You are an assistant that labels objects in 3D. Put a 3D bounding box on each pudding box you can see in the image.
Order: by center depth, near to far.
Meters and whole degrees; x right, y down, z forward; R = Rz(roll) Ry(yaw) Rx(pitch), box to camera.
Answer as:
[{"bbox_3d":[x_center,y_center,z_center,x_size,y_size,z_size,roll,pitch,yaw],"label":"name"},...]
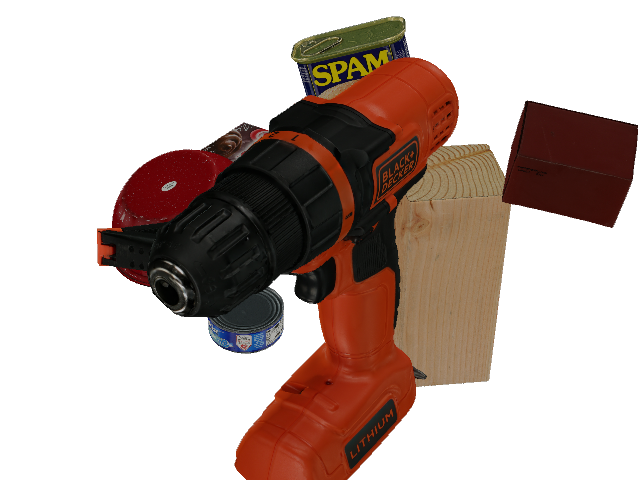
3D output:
[{"bbox_3d":[-0.085,-0.098,1.296,0.090,0.039,0.113,19,36,23],"label":"pudding box"}]

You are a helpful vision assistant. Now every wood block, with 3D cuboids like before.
[{"bbox_3d":[0.110,0.025,0.969,0.090,0.206,0.090,-4,34,-5],"label":"wood block"}]

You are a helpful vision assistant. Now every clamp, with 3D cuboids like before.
[{"bbox_3d":[-0.055,0.006,0.777,0.209,0.036,0.165,-2,12,-13],"label":"clamp"}]

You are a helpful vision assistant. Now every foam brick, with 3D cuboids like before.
[{"bbox_3d":[0.167,-0.051,0.715,0.078,0.051,0.053,14,-36,6],"label":"foam brick"}]

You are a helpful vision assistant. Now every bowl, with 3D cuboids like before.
[{"bbox_3d":[-0.131,-0.034,0.992,0.162,0.162,0.055,0,-41,21],"label":"bowl"}]

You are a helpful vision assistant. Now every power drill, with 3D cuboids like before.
[{"bbox_3d":[-0.003,0.030,0.474,0.057,0.188,0.184,25,42,27],"label":"power drill"}]

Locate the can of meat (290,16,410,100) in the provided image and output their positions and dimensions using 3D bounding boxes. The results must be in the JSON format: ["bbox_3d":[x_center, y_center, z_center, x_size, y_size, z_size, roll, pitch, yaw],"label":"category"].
[{"bbox_3d":[0.034,-0.141,0.943,0.102,0.084,0.057,-12,28,10],"label":"can of meat"}]

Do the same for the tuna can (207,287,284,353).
[{"bbox_3d":[-0.083,0.086,1.186,0.086,0.034,0.086,0,36,0],"label":"tuna can"}]
